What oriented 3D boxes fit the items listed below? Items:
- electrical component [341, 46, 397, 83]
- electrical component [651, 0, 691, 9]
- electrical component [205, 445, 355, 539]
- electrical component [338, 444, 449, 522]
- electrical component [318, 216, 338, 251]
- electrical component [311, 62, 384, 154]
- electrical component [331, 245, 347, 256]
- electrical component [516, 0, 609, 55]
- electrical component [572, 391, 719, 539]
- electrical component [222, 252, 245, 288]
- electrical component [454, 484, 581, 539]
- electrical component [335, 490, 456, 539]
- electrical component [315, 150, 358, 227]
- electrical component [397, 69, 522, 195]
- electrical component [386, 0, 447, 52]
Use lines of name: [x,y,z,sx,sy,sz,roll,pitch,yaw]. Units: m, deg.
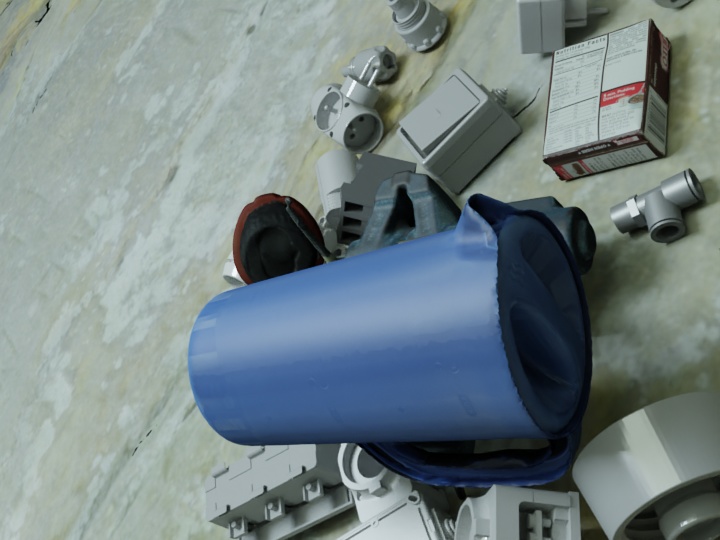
electrical component: [0.006,-0.203,1.076,0.061,0.035,0.035,-3,62,45]
electrical component: [0.245,-0.243,0.865,0.045,0.045,0.055,-36,45,21]
electrical component: [-0.064,0.172,0.869,0.121,0.063,0.078,-31,46,26]
electrical component: [0.022,0.147,0.808,0.050,0.056,0.089,-37,44,20]
electrical component: [-0.056,-0.028,1.001,0.048,0.055,0.066,16,76,48]
electrical component: [-0.005,-0.163,1.046,0.079,0.044,0.077,-61,38,17]
electrical component: [0.000,0.000,0.924,0.043,0.062,0.043,-24,49,32]
electrical component: [0.172,-0.224,0.913,0.077,0.065,0.047,-2,59,10]
electrical component: [0.186,0.127,0.628,0.108,0.108,0.060,-37,50,20]
electrical component: [-0.102,-0.007,1.041,0.066,0.048,0.055,10,64,47]
electrical component: [0.092,0.217,0.655,0.089,0.062,0.150,108,169,-58]
electrical component: [0.037,0.205,0.756,0.096,0.061,0.061,-34,44,12]
electrical component: [-0.015,-0.069,0.999,0.043,0.043,0.081,-34,45,23]
electrical component: [0.087,-0.126,0.926,0.096,0.061,0.061,-45,41,11]
electrical component: [0.051,-0.245,1.040,0.048,0.062,0.048,-24,49,31]
